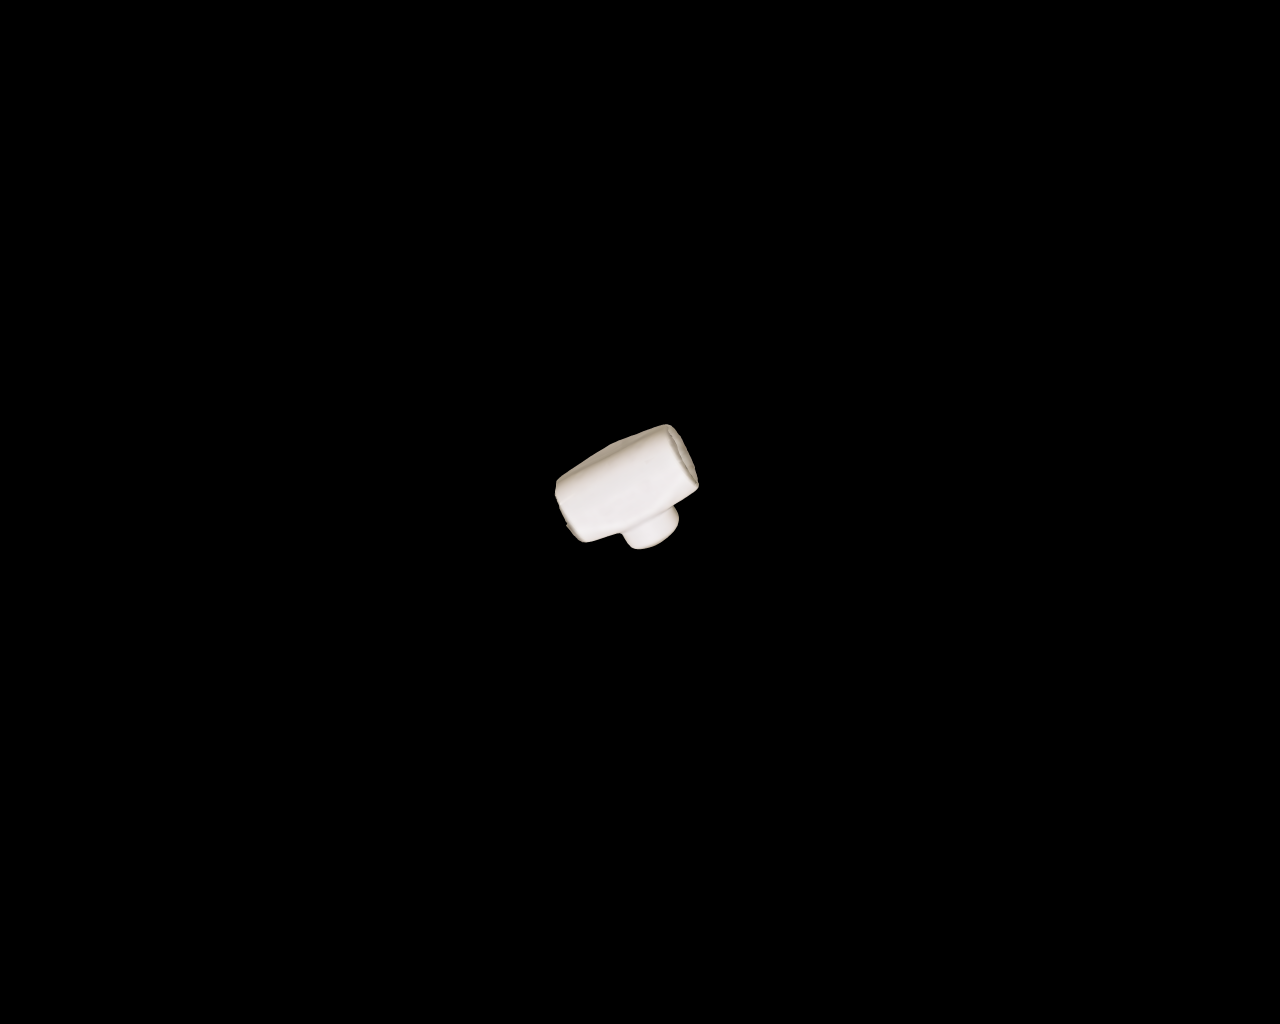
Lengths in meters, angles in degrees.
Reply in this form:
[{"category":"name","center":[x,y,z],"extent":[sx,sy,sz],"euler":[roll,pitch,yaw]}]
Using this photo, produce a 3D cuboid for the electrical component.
[{"category":"electrical component","center":[0.001,-0.003,0.650],"extent":[0.077,0.079,0.044],"euler":[-26,21,11]}]
